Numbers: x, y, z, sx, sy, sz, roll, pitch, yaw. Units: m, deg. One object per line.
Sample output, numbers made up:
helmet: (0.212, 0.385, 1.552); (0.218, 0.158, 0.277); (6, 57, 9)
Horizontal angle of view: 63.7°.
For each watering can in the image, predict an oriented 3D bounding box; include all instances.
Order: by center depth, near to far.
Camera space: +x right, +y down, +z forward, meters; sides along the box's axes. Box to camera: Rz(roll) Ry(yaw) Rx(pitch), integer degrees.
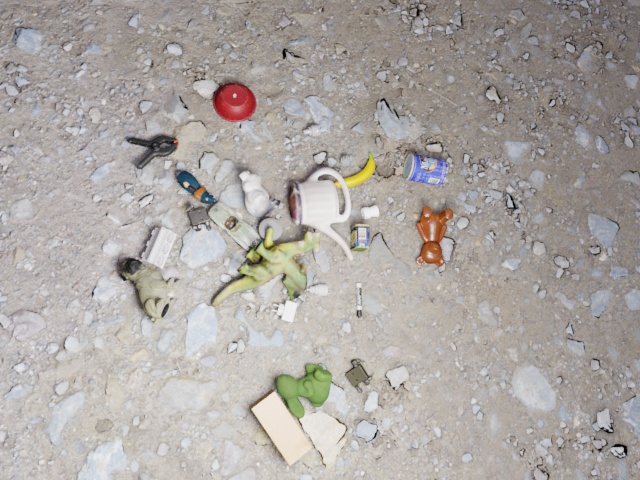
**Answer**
watering can: (0.006, -0.091, 1.817); (0.225, 0.103, 0.352); (-4, -104, -11)

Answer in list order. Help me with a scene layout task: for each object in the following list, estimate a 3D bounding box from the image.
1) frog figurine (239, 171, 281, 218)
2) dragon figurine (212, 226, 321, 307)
frog figurine: (-0.228, -0.156, 1.768); (0.122, 0.139, 0.158); (-44, -72, 11)
dragon figurine: (-0.149, 0.115, 1.726); (0.241, 0.123, 0.409); (37, -87, -14)
